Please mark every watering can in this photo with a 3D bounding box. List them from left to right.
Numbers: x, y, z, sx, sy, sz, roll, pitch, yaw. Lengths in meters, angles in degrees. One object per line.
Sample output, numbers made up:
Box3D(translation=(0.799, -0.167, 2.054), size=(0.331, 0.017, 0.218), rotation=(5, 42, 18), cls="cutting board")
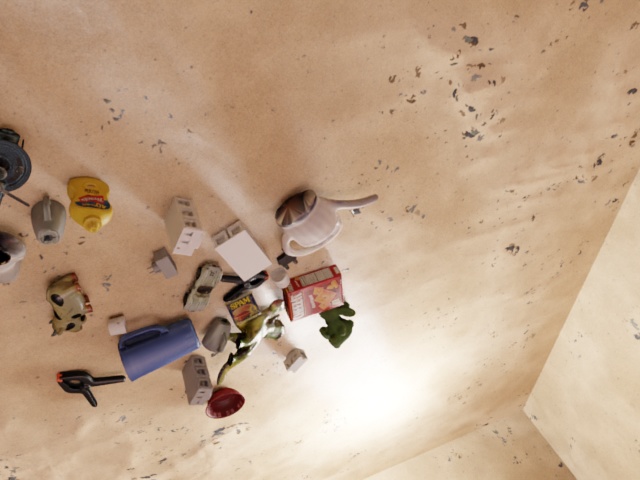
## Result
Box3D(translation=(0.005, -0.082, 1.628), size=(0.221, 0.346, 0.106), rotation=(44, 10, -44), cls="watering can")

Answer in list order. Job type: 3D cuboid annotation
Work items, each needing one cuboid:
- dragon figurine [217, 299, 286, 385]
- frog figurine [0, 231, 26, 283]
Box3D(translation=(-0.229, 0.364, 1.883), size=(0.243, 0.402, 0.124), rotation=(-2, 39, -38), cls="dragon figurine")
Box3D(translation=(-0.810, 0.045, 1.302), size=(0.138, 0.123, 0.157), rotation=(-32, -8, -12), cls="frog figurine")
